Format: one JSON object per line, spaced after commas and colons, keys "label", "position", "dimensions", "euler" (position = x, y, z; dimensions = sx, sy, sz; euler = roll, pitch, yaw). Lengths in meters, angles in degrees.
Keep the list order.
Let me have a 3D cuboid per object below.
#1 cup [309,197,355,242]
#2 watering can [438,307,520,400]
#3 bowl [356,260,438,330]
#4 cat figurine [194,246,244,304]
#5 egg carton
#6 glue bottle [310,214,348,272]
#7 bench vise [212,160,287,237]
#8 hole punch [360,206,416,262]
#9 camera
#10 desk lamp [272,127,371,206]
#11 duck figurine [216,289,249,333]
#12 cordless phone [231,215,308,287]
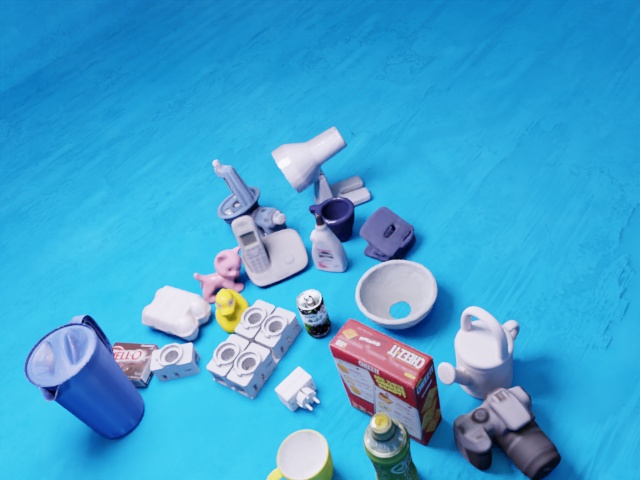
{"label": "cup", "position": [0.032, -0.044, 1.374], "dimensions": [0.117, 0.095, 0.092], "euler": [10, 51, 25]}
{"label": "watering can", "position": [0.283, 0.195, 1.000], "dimensions": [0.100, 0.194, 0.173], "euler": [18, 55, 30]}
{"label": "bowl", "position": [0.161, 0.125, 1.187], "dimensions": [0.167, 0.075, 0.167], "euler": [-8, 45, 9]}
{"label": "cat figurine", "position": [-0.228, 0.071, 1.322], "dimensions": [0.128, 0.118, 0.067], "euler": [-24, 45, -7]}
{"label": "egg carton", "position": [-0.323, 0.165, 1.294], "dimensions": [0.150, 0.069, 0.107], "euler": [11, 51, 25]}
{"label": "glue bottle", "position": [0.012, 0.005, 1.277], "dimensions": [0.078, 0.173, 0.037], "euler": [2, 48, 18]}
{"label": "bench vise", "position": [-0.171, -0.103, 1.401], "dimensions": [0.206, 0.220, 0.121], "euler": [4, 49, 20]}
{"label": "hole punch", "position": [0.157, -0.011, 1.309], "dimensions": [0.100, 0.091, 0.109], "euler": [22, 57, 32]}
{"label": "camera", "position": [0.310, 0.323, 0.935], "dimensions": [0.143, 0.101, 0.136], "euler": [-28, 46, -11]}
{"label": "desk lamp", "position": [0.003, -0.169, 1.419], "dimensions": [0.203, 0.214, 0.117], "euler": [-22, 45, -5]}
{"label": "duck figurine", "position": [-0.202, 0.143, 1.269], "dimensions": [0.077, 0.086, 0.104], "euler": [-15, 45, 2]}
{"label": "cordless phone", "position": [-0.116, 0.007, 1.304], "dimensions": [0.147, 0.185, 0.094], "euler": [-25, 45, -8]}
